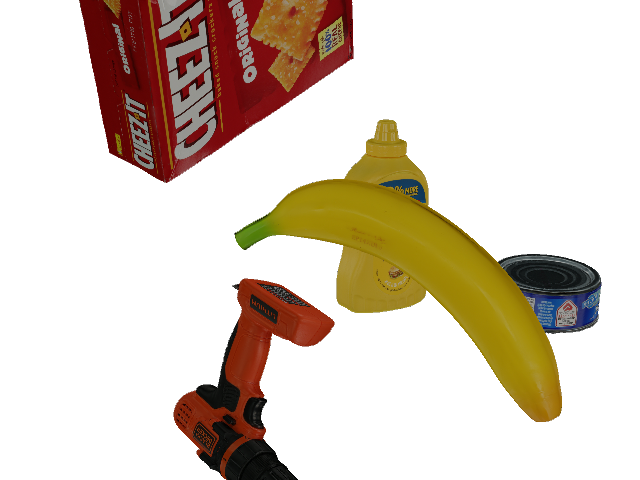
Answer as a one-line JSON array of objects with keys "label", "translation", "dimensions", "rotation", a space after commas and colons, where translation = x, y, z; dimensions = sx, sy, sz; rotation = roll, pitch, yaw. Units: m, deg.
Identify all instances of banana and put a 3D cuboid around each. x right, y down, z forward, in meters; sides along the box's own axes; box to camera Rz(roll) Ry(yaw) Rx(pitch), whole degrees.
[{"label": "banana", "translation": [0.054, 0.019, 0.572], "dimensions": [0.198, 0.070, 0.037], "rotation": [31, 14, 7]}]

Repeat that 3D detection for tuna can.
[{"label": "tuna can", "translation": [0.175, 0.040, 0.832], "dimensions": [0.086, 0.034, 0.086], "rotation": [1, 20, -1]}]

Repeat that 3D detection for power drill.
[{"label": "power drill", "translation": [-0.057, 0.145, 1.026], "dimensions": [0.057, 0.188, 0.185], "rotation": [14, 13, -47]}]

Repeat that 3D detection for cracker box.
[{"label": "cracker box", "translation": [-0.065, -0.165, 0.775], "dimensions": [0.072, 0.164, 0.213], "rotation": [28, 50, 30]}]

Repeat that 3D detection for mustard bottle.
[{"label": "mustard bottle", "translation": [0.064, -0.026, 1.080], "dimensions": [0.096, 0.192, 0.058], "rotation": [-7, 17, -27]}]
